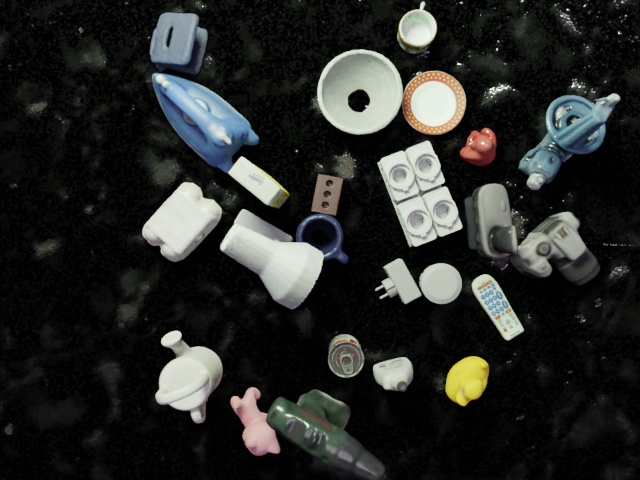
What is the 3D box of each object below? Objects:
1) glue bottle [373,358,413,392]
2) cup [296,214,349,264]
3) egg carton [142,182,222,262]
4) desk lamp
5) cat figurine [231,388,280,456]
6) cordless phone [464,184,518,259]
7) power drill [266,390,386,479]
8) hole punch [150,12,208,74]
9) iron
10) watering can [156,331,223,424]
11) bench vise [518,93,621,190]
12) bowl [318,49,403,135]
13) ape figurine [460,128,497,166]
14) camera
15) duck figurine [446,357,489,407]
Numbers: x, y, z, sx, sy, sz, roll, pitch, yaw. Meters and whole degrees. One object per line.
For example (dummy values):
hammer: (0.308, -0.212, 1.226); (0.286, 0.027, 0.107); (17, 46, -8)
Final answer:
glue bottle: (0.146, 0.263, 1.092); (0.078, 0.173, 0.037); (-13, 89, 0)
cup: (0.010, 0.004, 1.132); (0.118, 0.095, 0.092); (41, 90, 0)
egg carton: (-0.274, -0.035, 1.144); (0.107, 0.069, 0.150); (41, 90, 0)
desk lamp: (-0.098, 0.031, 1.072); (0.203, 0.213, 0.118); (30, 90, 0)
cat figurine: (-0.129, 0.364, 1.118); (0.067, 0.117, 0.128); (-33, 90, 0)
cordless phone: (0.343, -0.037, 1.088); (0.094, 0.185, 0.148); (-10, 90, 0)
power drill: (0.012, 0.357, 1.073); (0.229, 0.208, 0.076); (26, 90, 0)
hole punch: (-0.285, -0.392, 1.136); (0.101, 0.091, 0.109); (12, 90, 0)
iron: (-0.246, -0.252, 1.110); (0.258, 0.141, 0.118); (41, 90, 0)
watering can: (-0.255, 0.261, 1.080); (0.101, 0.194, 0.173); (-39, 90, 0)
bench vise: (0.476, -0.185, 1.072); (0.121, 0.219, 0.207); (16, 90, 0)
bowl: (0.078, -0.287, 1.144); (0.167, 0.074, 0.167); (0, 90, 0)
ape figurine: (0.319, -0.185, 1.135); (0.078, 0.092, 0.076); (-25, 90, 0)
camera: (0.476, 0.034, 1.130); (0.143, 0.101, 0.137); (-42, 90, 0)
duck figurine: (0.299, 0.284, 1.135); (0.077, 0.086, 0.104); (37, 90, 0)
